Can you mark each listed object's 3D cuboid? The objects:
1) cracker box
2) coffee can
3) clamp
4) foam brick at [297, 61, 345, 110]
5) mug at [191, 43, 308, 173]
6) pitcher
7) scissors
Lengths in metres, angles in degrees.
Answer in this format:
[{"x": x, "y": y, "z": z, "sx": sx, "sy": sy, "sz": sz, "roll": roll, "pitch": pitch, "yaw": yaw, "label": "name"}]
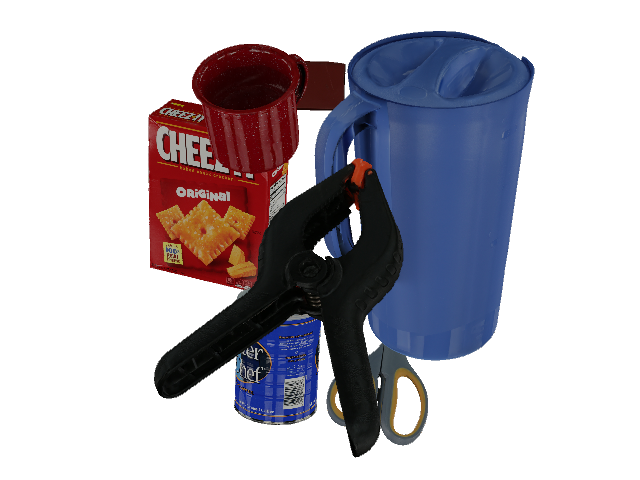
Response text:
[{"x": -0.129, "y": -0.052, "z": 1.326, "sx": 0.164, "sy": 0.214, "sz": 0.072, "roll": 13, "pitch": 30, "yaw": 17, "label": "cracker box"}, {"x": -0.051, "y": 0.135, "z": 1.282, "sx": 0.103, "sy": 0.140, "sz": 0.103, "roll": 3, "pitch": 18, "yaw": -1, "label": "coffee can"}, {"x": 0.004, "y": 0.033, "z": 0.563, "sx": 0.120, "sy": 0.171, "sz": 0.039, "roll": 25, "pitch": -26, "yaw": 18, "label": "clamp"}, {"x": -0.018, "y": -0.167, "z": 1.147, "sx": 0.078, "sy": 0.051, "sz": 0.053, "roll": -1, "pitch": 12, "yaw": -18, "label": "foam brick"}, {"x": -0.054, "y": -0.121, "z": 0.953, "sx": 0.093, "sy": 0.081, "sz": 0.117, "roll": 31, "pitch": 58, "yaw": 28, "label": "mug"}, {"x": 0.080, "y": -0.026, "z": 0.823, "sx": 0.149, "sy": 0.243, "sz": 0.145, "roll": 3, "pitch": 33, "yaw": 8, "label": "pitcher"}, {"x": 0.049, "y": 0.091, "z": 0.954, "sx": 0.096, "sy": 0.202, "sz": 0.016, "roll": -3, "pitch": -37, "yaw": -3, "label": "scissors"}]
